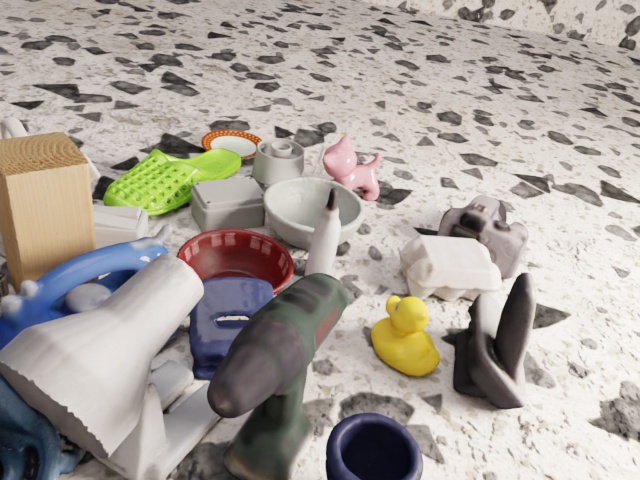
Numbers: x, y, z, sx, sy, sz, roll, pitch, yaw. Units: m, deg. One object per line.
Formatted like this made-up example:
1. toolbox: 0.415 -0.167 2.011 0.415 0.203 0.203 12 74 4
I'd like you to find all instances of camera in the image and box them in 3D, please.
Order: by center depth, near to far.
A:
1. camera: 0.291 -0.025 0.982 0.142 0.101 0.137 26 37 21

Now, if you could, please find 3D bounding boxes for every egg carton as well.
1. egg carton: 0.200 0.045 0.884 0.150 0.069 0.107 3 35 -11

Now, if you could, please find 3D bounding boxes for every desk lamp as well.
1. desk lamp: -0.177 0.128 0.535 0.117 0.213 0.204 24 37 19

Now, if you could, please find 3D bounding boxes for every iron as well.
1. iron: -0.270 0.073 0.653 0.259 0.141 0.118 -24 47 -39

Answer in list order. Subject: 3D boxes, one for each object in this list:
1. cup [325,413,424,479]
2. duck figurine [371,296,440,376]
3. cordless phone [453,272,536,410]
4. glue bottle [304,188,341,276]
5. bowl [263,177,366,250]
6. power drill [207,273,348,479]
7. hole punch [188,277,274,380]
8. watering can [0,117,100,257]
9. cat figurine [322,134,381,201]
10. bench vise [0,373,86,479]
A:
1. cup: 0.041 0.238 0.541 0.091 0.095 0.118 16 35 8
2. duck figurine: 0.117 0.117 0.744 0.078 0.086 0.104 -16 42 -33
3. cordless phone: 0.234 0.101 0.710 0.094 0.185 0.147 12 34 2
4. glue bottle: 0.007 0.003 0.801 0.037 0.173 0.078 13 34 5
5. bowl: -0.013 -0.033 0.934 0.167 0.075 0.167 7 34 -5
6. power drill: -0.041 0.141 0.557 0.075 0.208 0.230 20 35 13
7. hole punch: -0.104 0.106 0.695 0.109 0.091 0.101 0 36 -15
8. watering can: -0.397 -0.077 0.788 0.100 0.194 0.173 26 37 21
9. cat figurine: 0.056 -0.137 1.065 0.128 0.118 0.067 -3 36 -18
10. bench vise: -0.271 0.150 0.472 0.121 0.220 0.207 3 35 -10
